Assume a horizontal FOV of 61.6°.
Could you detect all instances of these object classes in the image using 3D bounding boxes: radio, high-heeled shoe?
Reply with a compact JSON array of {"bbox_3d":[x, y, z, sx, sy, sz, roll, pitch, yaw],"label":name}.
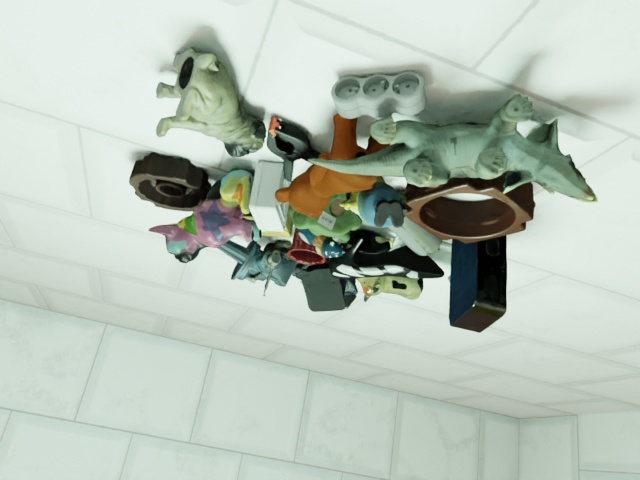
[{"bbox_3d":[0.326,0.062,1.110,0.073,0.229,0.131,12,152,-7],"label":"radio"},{"bbox_3d":[0.148,0.073,1.233,0.249,0.086,0.145,23,131,-9],"label":"high-heeled shoe"}]

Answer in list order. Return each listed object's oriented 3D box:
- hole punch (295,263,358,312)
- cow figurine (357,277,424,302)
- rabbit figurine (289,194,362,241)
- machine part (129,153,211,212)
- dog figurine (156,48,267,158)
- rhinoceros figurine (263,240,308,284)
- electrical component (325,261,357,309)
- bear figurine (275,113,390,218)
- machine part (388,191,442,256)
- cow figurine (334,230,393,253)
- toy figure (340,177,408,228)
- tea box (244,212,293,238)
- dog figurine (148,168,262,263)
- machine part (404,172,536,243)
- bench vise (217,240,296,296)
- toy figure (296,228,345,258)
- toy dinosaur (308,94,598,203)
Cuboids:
[{"bbox_3d":[0.024,0.109,1.345,0.142,0.115,0.092,-5,-164,33],"label":"hole punch"},{"bbox_3d":[0.177,0.106,1.386,0.195,0.127,0.085,17,145,-19],"label":"cow figurine"},{"bbox_3d":[0.007,-0.066,1.130,0.159,0.121,0.170,18,176,-28],"label":"rabbit figurine"},{"bbox_3d":[-0.323,-0.121,1.173,0.179,0.056,0.179,7,157,3],"label":"machine part"},{"bbox_3d":[-0.147,-0.214,0.865,0.190,0.121,0.172,10,164,-36],"label":"dog figurine"},{"bbox_3d":[-0.073,0.068,1.476,0.112,0.073,0.190,-15,146,42],"label":"rhinoceros figurine"},{"bbox_3d":[0.039,0.113,1.453,0.115,0.058,0.134,27,149,23],"label":"electrical component"},{"bbox_3d":[0.018,-0.119,0.944,0.120,0.132,0.196,24,154,-29],"label":"bear figurine"},{"bbox_3d":[0.192,-0.033,1.136,0.079,0.079,0.243,-8,151,35],"label":"machine part"},{"bbox_3d":[0.087,0.005,1.274,0.167,0.068,0.098,19,149,-27],"label":"cow figurine"},{"bbox_3d":[0.103,-0.074,0.985,0.082,0.089,0.180,27,-173,-18],"label":"toy figure"},{"bbox_3d":[-0.150,-0.060,1.224,0.170,0.068,0.098,5,156,10],"label":"tea box"},{"bbox_3d":[-0.239,-0.050,1.116,0.219,0.191,0.108,-2,-173,4],"label":"dog figurine"},{"bbox_3d":[0.272,-0.077,0.992,0.201,0.087,0.201,29,150,-34],"label":"machine part"},{"bbox_3d":[-0.188,0.040,1.329,0.240,0.129,0.224,31,171,-13],"label":"bench vise"},{"bbox_3d":[-0.001,-0.004,1.211,0.064,0.155,0.057,6,119,-41],"label":"toy figure"},{"bbox_3d":[0.202,-0.129,0.820,0.405,0.131,0.192,4,175,21],"label":"toy dinosaur"}]
